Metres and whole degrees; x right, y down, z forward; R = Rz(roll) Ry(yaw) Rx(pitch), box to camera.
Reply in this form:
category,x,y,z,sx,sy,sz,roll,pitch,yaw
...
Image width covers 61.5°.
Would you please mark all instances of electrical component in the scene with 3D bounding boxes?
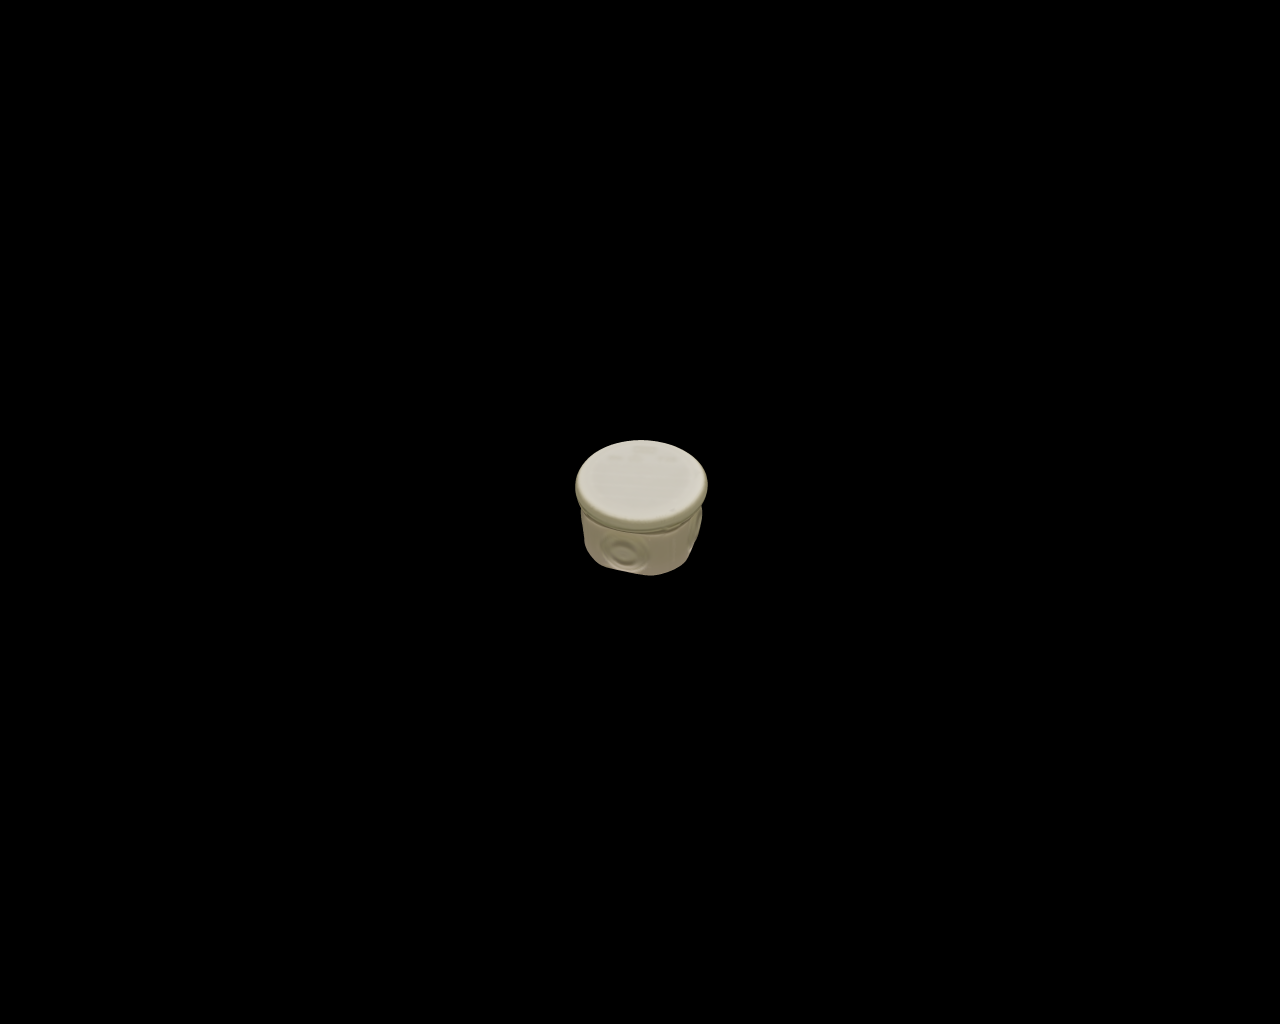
category,x,y,z,sx,sy,sz,roll,pitch,yaw
electrical component,0.001,-0.003,0.650,0.080,0.050,0.080,0,42,0
